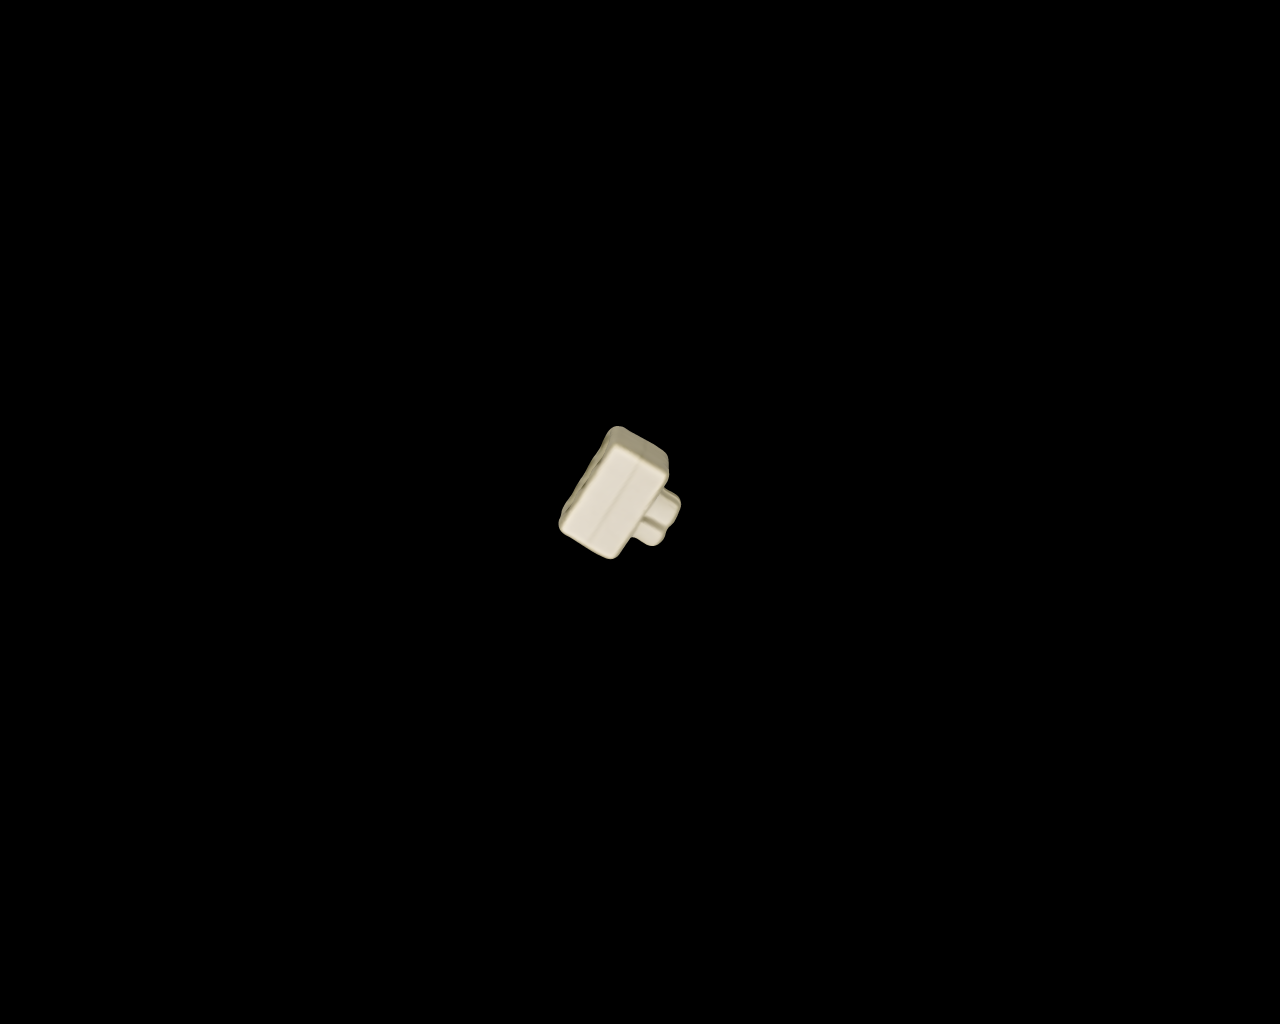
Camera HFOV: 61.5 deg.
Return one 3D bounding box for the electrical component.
[{"bbox_3d":[0.001,-0.003,0.650,0.077,0.065,0.047,30,16,-9],"label":"electrical component"}]
